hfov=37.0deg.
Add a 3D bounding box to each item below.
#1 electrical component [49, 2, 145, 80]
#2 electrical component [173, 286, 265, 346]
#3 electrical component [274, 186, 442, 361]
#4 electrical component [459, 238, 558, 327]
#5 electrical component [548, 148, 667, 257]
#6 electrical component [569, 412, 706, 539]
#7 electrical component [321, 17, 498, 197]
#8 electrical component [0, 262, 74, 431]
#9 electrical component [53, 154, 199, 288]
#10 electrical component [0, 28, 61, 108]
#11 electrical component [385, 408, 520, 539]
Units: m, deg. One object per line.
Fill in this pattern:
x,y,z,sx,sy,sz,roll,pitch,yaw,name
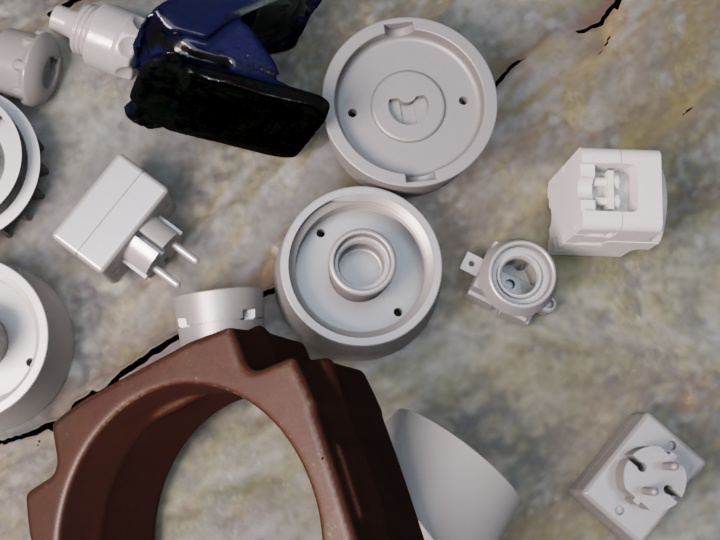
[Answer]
-0.168,-0.151,0.691,0.062,0.043,0.043,22,80,2,electrical component
-0.084,0.037,0.658,0.055,0.055,0.047,-7,85,-4,electrical component
0.000,0.000,0.665,0.108,0.060,0.108,1,80,-3,electrical component
0.096,0.007,0.671,0.066,0.055,0.048,27,80,2,electrical component
0.154,-0.040,0.665,0.056,0.089,0.050,2,80,-3,electrical component
0.171,0.124,0.644,0.047,0.076,0.065,41,81,4,electrical component
0.029,-0.098,0.683,0.108,0.060,0.108,0,81,-3,electrical component
-0.233,0.043,0.645,0.108,0.060,0.108,0,80,-3,electrical component
-0.136,-0.020,0.668,0.077,0.047,0.065,37,80,3,electrical component
-0.226,-0.133,0.685,0.062,0.048,0.048,15,80,6,electrical component
0.043,0.130,0.627,0.099,0.099,0.064,38,75,4,electrical component
